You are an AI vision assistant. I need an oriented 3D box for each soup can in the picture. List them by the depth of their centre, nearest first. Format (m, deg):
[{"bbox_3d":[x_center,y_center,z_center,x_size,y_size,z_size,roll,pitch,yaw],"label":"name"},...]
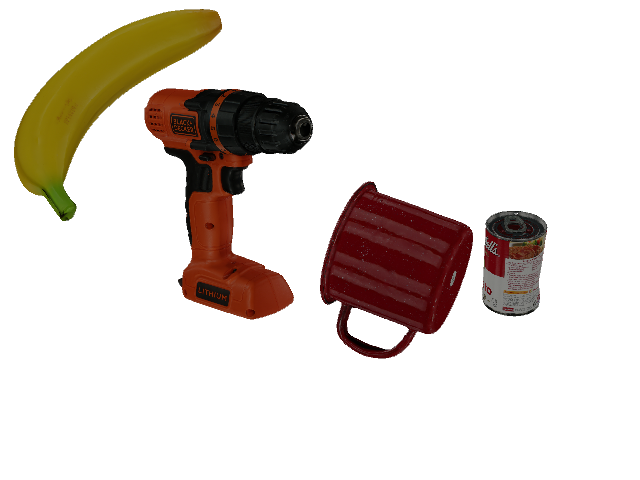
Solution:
[{"bbox_3d":[0.220,0.026,1.215,0.068,0.102,0.068,-2,29,1],"label":"soup can"}]

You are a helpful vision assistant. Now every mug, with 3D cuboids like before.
[{"bbox_3d":[0.052,0.027,0.748,0.081,0.117,0.093,21,0,17],"label":"mug"}]

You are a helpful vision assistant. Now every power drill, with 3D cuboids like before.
[{"bbox_3d":[-0.069,-0.033,0.885,0.057,0.188,0.185,-19,22,-39],"label":"power drill"}]

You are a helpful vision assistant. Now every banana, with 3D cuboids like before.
[{"bbox_3d":[-0.134,-0.090,0.667,0.069,0.197,0.037,27,-35,4],"label":"banana"}]
